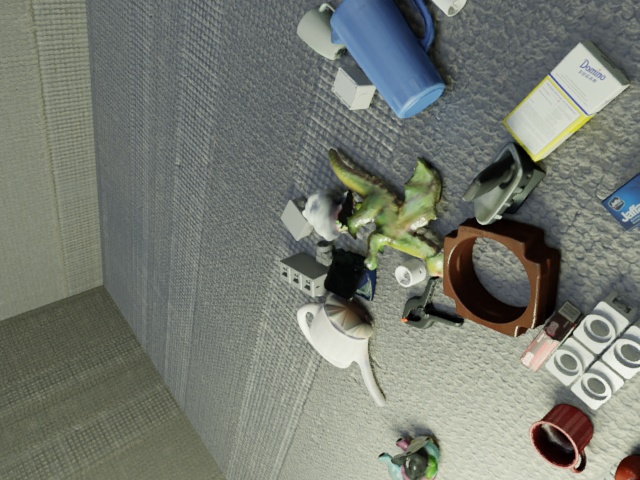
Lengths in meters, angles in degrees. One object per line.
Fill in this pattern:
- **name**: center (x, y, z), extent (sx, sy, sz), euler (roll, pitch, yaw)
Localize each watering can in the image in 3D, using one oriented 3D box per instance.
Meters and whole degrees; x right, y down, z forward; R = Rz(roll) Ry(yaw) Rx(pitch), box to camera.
- **watering can**: center (0.079, 0.282, 1.394), extent (0.350, 0.105, 0.219), euler (41, 136, 16)

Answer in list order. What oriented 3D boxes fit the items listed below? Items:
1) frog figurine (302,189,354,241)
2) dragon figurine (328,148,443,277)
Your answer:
- **frog figurine**: center (0.004, -0.066, 1.308), extent (0.159, 0.125, 0.135), euler (4, 130, 38)
- **dragon figurine**: center (0.166, -0.087, 1.134), extent (0.239, 0.122, 0.415), euler (-35, 71, 34)
